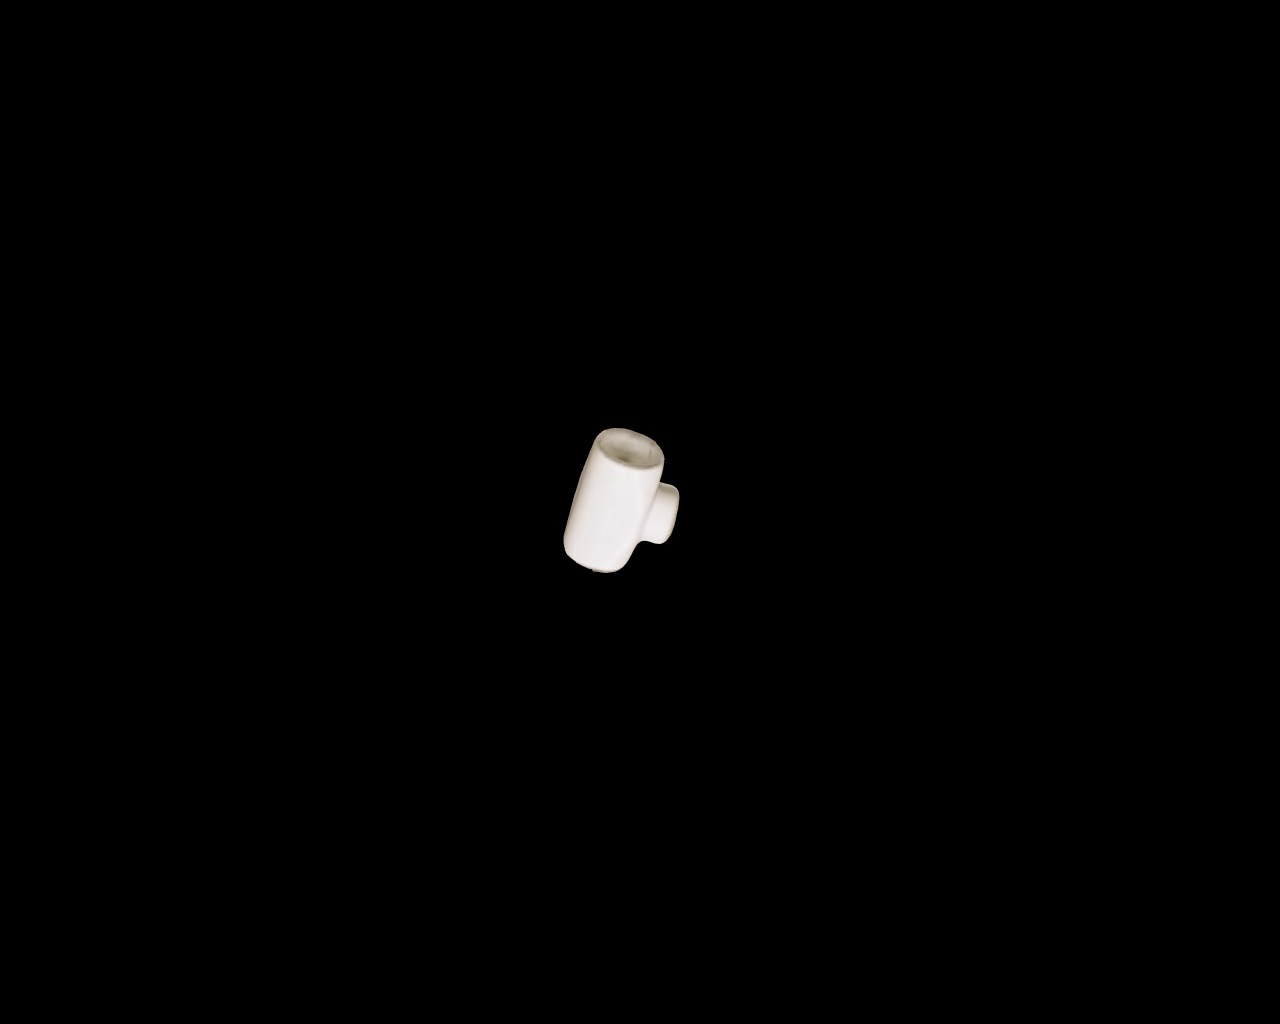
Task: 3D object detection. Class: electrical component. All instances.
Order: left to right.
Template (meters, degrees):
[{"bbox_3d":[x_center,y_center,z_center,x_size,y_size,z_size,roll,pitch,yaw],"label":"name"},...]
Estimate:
[{"bbox_3d":[0.001,-0.003,0.650,0.079,0.077,0.044,15,32,-9],"label":"electrical component"}]
